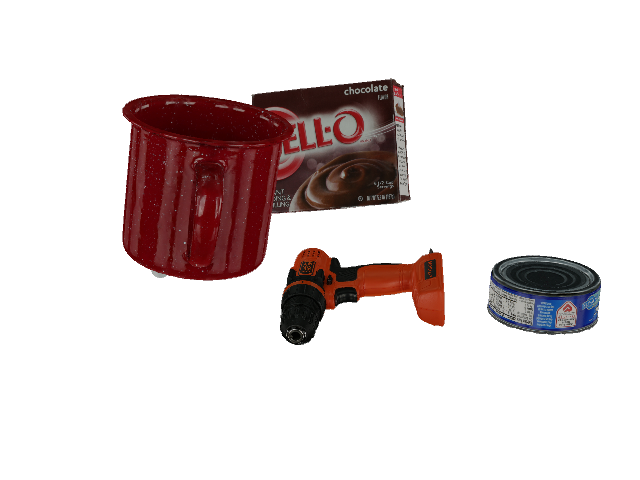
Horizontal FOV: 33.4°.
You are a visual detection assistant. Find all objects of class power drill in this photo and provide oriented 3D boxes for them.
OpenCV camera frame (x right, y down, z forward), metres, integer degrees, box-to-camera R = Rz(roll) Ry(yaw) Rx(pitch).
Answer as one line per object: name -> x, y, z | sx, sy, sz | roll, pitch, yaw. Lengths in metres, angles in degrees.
power drill -> 0.049, 0.063, 1.233 | 0.188, 0.057, 0.184 | 0, 28, 6

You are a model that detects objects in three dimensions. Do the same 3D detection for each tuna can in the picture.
tuna can -> 0.174, 0.041, 0.832 | 0.086, 0.034, 0.086 | 1, 19, -1

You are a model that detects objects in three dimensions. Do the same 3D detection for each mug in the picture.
mug -> -0.064, -0.025, 0.581 | 0.093, 0.081, 0.117 | 4, 21, -13

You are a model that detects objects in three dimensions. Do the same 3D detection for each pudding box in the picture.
pudding box -> 0.008, -0.068, 0.789 | 0.114, 0.090, 0.039 | -4, 0, 17

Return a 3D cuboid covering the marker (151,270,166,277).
marker -> -0.172, -0.007, 1.178 | 0.020, 0.121, 0.020 | 8, 42, -7
